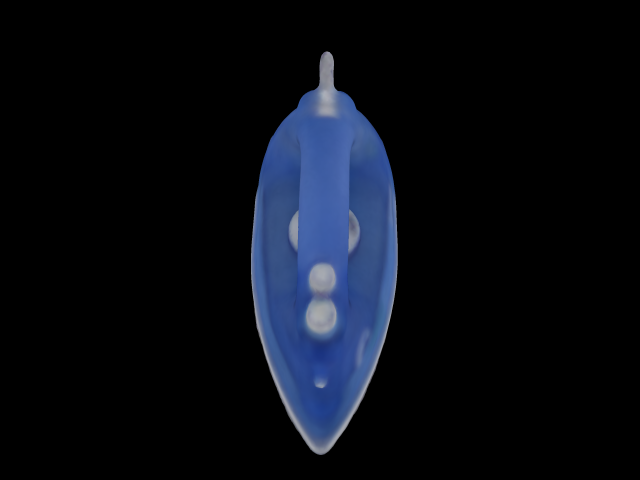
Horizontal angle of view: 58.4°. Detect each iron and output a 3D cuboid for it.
[{"bbox_3d":[0.004,0.001,0.400,0.118,0.141,0.258,0,58,0],"label":"iron"}]
